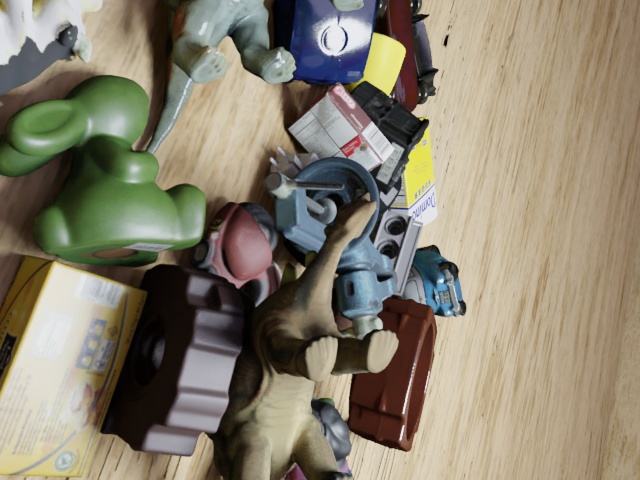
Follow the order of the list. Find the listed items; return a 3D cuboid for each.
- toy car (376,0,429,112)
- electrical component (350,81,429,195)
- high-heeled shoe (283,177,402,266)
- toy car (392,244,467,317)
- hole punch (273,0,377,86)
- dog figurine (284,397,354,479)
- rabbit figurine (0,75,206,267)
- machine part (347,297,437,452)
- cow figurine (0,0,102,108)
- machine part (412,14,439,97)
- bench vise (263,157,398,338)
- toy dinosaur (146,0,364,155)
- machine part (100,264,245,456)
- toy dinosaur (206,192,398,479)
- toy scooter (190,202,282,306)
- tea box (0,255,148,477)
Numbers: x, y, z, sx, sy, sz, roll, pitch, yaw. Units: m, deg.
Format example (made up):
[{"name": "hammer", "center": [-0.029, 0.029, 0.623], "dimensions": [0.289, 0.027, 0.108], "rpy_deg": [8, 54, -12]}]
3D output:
[{"name": "toy car", "center": [0.119, -0.297, 0.836], "dimensions": [0.089, 0.053, 0.202], "rpy_deg": [-15, 104, -26]}, {"name": "electrical component", "center": [0.065, -0.142, 0.725], "dimensions": [0.058, 0.134, 0.114], "rpy_deg": [-49, 170, -37]}, {"name": "high-heeled shoe", "center": [0.033, -0.057, 0.770], "dimensions": [0.145, 0.086, 0.249], "rpy_deg": [21, 57, -17]}, {"name": "toy car", "center": [0.167, 0.077, 0.876], "dimensions": [0.103, 0.162, 0.109], "rpy_deg": [-15, 104, -1]}, {"name": "hole punch", "center": [0.006, -0.252, 0.660], "dimensions": [0.142, 0.092, 0.115], "rpy_deg": [-4, 96, -25]}, {"name": "dog figurine", "center": [0.014, 0.323, 0.734], "dimensions": [0.219, 0.109, 0.191], "rpy_deg": [38, 63, -48]}, {"name": "rabbit figurine", "center": [-0.200, -0.067, 0.479], "dimensions": [0.159, 0.121, 0.170], "rpy_deg": [3, 73, -41]}, {"name": "machine part", "center": [0.110, 0.199, 0.797], "dimensions": [0.200, 0.087, 0.201], "rpy_deg": [59, 46, -60]}, {"name": "cow figurine", "center": [-0.245, -0.158, 0.428], "dimensions": [0.167, 0.068, 0.098], "rpy_deg": [-31, 124, -39]}, {"name": "machine part", "center": [0.165, -0.304, 0.900], "dimensions": [0.084, 0.039, 0.138], "rpy_deg": [-28, 115, -38]}, {"name": "bench vise", "center": [0.009, -0.003, 0.591], "dimensions": [0.240, 0.129, 0.223], "rpy_deg": [30, 58, -62]}, {"name": "toy dinosaur", "center": [-0.075, -0.270, 0.547], "dimensions": [0.405, 0.192, 0.131], "rpy_deg": [-38, 149, 3]}, {"name": "machine part", "center": [-0.141, 0.105, 0.492], "dimensions": [0.056, 0.179, 0.179], "rpy_deg": [23, 76, -39]}, {"name": "toy dinosaur", "center": [-0.053, 0.169, 0.505], "dimensions": [0.105, 0.199, 0.471], "rpy_deg": [14, 105, -31]}, {"name": "toy scooter", "center": [-0.097, 0.055, 0.610], "dimensions": [0.135, 0.075, 0.183], "rpy_deg": [-37, 124, -37]}, {"name": "tea box", "center": [-0.231, 0.108, 0.465], "dimensions": [0.098, 0.068, 0.169], "rpy_deg": [31, 71, -44]}]
